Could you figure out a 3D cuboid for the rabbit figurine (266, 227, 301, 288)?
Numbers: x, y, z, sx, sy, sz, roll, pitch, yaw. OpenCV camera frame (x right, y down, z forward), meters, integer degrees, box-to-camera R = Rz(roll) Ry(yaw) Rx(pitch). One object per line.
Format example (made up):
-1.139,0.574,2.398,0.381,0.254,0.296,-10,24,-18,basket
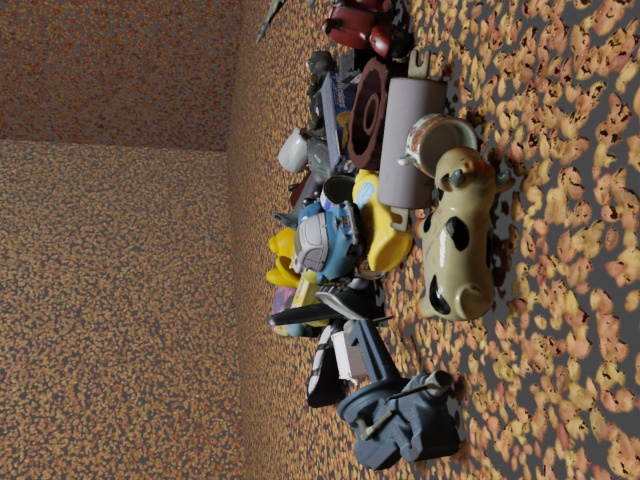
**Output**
-0.035,0.052,1.206,0.122,0.162,0.173,-53,55,46,rabbit figurine

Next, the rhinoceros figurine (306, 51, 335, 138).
0.009,-0.323,1.180,0.112,0.073,0.190,150,119,-84,rhinoceros figurine

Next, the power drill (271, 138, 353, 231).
-0.019,-0.116,1.159,0.207,0.086,0.232,-56,27,2,power drill

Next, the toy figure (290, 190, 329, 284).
0.000,-0.005,1.005,0.082,0.089,0.180,118,161,-53,toy figure

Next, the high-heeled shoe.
0.014,0.244,1.104,0.248,0.086,0.145,119,151,-49,high-heeled shoe

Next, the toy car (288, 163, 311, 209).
-0.031,-0.120,1.331,0.202,0.053,0.089,136,121,-64,toy car

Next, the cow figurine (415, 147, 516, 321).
0.155,-0.008,0.594,0.127,0.085,0.194,149,124,-79,cow figurine

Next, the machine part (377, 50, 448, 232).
0.124,-0.130,0.727,0.079,0.079,0.243,-134,47,-69,machine part

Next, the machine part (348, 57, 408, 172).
0.094,-0.192,0.835,0.179,0.056,0.179,-171,90,-77,machine part

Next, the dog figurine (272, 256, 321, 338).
-0.058,0.125,1.327,0.191,0.108,0.219,162,111,-75,dog figurine

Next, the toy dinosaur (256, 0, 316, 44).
0.012,-0.502,0.891,0.471,0.105,0.198,-29,40,56,toy dinosaur

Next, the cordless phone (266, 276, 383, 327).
0.002,0.123,0.943,0.146,0.184,0.088,168,92,-75,cordless phone

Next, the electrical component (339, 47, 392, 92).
0.072,-0.295,0.932,0.119,0.075,0.047,-178,88,-78,electrical component

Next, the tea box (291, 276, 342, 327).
0.001,0.084,1.080,0.098,0.068,0.169,150,141,-72,tea box

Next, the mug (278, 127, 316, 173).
-0.051,-0.245,1.384,0.107,0.081,0.109,131,146,-51,mug

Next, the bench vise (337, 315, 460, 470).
0.091,0.200,0.752,0.223,0.129,0.241,105,152,-45,bench vise

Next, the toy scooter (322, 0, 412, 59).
0.062,-0.353,0.853,0.075,0.135,0.184,106,160,-48,toy scooter

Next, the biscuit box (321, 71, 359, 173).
0.046,-0.232,1.045,0.062,0.059,0.202,121,146,-63,biscuit box

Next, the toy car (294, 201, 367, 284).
0.010,0.007,0.869,0.161,0.103,0.109,111,154,-63,toy car
